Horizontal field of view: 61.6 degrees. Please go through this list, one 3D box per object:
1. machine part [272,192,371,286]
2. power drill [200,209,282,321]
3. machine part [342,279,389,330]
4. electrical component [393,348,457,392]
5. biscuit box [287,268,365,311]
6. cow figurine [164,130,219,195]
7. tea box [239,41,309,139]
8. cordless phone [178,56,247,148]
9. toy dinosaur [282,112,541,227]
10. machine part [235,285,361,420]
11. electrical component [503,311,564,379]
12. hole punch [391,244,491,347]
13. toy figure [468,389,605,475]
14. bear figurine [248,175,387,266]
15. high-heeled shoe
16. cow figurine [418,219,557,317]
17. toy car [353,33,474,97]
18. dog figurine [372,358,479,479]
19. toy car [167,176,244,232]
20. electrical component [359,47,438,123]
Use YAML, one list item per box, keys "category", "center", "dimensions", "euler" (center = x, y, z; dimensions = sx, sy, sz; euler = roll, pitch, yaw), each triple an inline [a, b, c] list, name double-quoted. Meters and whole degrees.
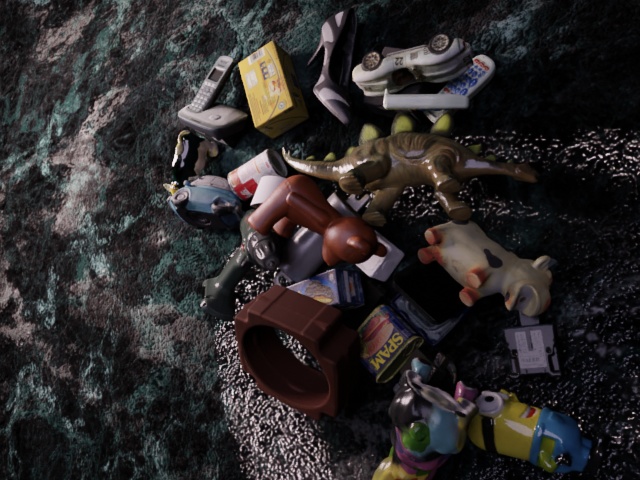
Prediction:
- category: "machine part"
  center: [-0.002, -0.003, 0.981]
  dimensions: [0.243, 0.079, 0.079]
  euler: [-46, 61, 14]
- category: "power drill"
  center: [-0.145, 0.050, 1.001]
  dimensions: [0.207, 0.086, 0.232]
  euler: [-60, 23, 22]
- category: "machine part"
  center: [0.060, 0.123, 0.940]
  dimensions: [0.139, 0.039, 0.084]
  euler: [-45, 56, 15]
- category: "electrical component"
  center: [0.170, 0.220, 0.854]
  dimensions: [0.102, 0.045, 0.078]
  euler: [-59, 31, 2]
- category: "biscuit box"
  center: [-0.015, 0.103, 0.936]
  dimensions: [0.203, 0.059, 0.063]
  euler: [-25, 67, 46]
- category: "cow figurine"
  center: [-0.289, -0.147, 1.165]
  dimensions: [0.068, 0.098, 0.167]
  euler: [14, 86, 24]
- category: "tea box"
  center: [-0.097, -0.309, 1.109]
  dimensions: [0.098, 0.068, 0.169]
  euler: [-24, 69, 24]
- category: "cordless phone"
  center: [-0.209, -0.306, 1.167]
  dimensions: [0.147, 0.088, 0.184]
  euler: [25, 87, 32]
- category: "toy dinosaur"
  center: [0.114, -0.122, 0.893]
  dimensions: [0.472, 0.104, 0.198]
  euler: [5, 46, 26]
- category: "machine part"
  center: [-0.036, 0.185, 0.891]
  dimensions: [0.201, 0.087, 0.201]
  euler: [19, 132, 27]
- category: "electrical component"
  center: [0.311, 0.142, 0.788]
  dimensions: [0.075, 0.047, 0.119]
  euler: [-7, 77, 27]
- category: "hole punch"
  center: [0.184, 0.091, 0.857]
  dimensions: [0.116, 0.092, 0.142]
  euler: [-30, 54, -22]
- category: "toy figure"
  center: [0.293, 0.272, 0.749]
  dimensions: [0.180, 0.082, 0.089]
  euler: [17, 85, 29]
- category: "bear figurine"
  center: [0.002, -0.012, 0.876]
  dimensions: [0.196, 0.120, 0.132]
  euler: [45, 106, 17]
- category: "high-heeled shoe"
  center: [0.052, -0.329, 1.015]
  dimensions: [0.145, 0.086, 0.249]
  euler: [-42, 52, 22]
- category: "cow figurine"
  center: [0.257, 0.040, 0.800]
  dimensions: [0.127, 0.085, 0.195]
  euler: [-27, 52, -23]
- category: "toy car"
  center: [0.153, -0.287, 0.894]
  dimensions: [0.202, 0.073, 0.056]
  euler: [-5, 74, 28]
- category: "dog figurine"
  center: [0.137, 0.294, 0.756]
  dimensions: [0.109, 0.191, 0.219]
  euler: [21, 102, 17]
- category: "toy car"
  center: [-0.225, -0.083, 1.114]
  dimensions: [0.162, 0.109, 0.103]
  euler: [5, 62, 22]
- category: "electrical component"
  center: [0.141, -0.283, 0.976]
  dimensions: [0.134, 0.058, 0.115]
  euler: [19, 87, 31]
